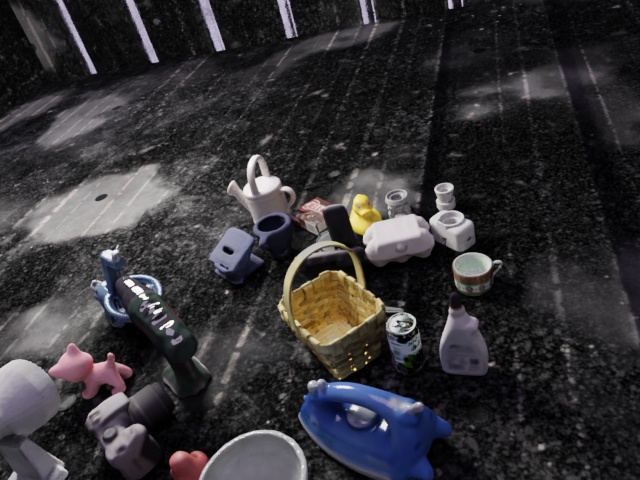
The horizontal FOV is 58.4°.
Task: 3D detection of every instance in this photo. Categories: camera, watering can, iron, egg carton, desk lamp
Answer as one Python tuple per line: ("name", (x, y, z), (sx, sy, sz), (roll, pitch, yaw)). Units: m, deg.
("camera", (-0.319, 0.313, 0.990), (0.137, 0.101, 0.142), (-36, 39, -25))
("watering can", (-0.149, -0.120, 1.443), (0.172, 0.194, 0.101), (-13, 35, 5))
("iron", (0.059, 0.264, 0.867), (0.257, 0.142, 0.119), (7, 41, 30))
("egg carton", (0.171, 0.002, 1.249), (0.150, 0.069, 0.107), (-13, 35, 5))
("desk lamp", (-0.505, 0.335, 0.936), (0.117, 0.214, 0.203), (-2, 37, 20))

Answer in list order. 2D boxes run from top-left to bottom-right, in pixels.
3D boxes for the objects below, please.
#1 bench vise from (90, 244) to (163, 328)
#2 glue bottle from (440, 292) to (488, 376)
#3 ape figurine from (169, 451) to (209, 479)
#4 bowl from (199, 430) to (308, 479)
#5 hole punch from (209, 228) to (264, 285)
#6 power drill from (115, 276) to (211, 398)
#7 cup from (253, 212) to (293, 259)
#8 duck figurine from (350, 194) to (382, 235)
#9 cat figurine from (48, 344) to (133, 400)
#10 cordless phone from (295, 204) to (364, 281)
("bench vise", (-0.434, 0.108, 1.219), (0.207, 0.220, 0.121), (-3, 37, 19))
("glue bottle", (0.228, 0.150, 0.927), (0.078, 0.173, 0.037), (0, 38, 23))
("ape figurine", (-0.202, 0.359, 0.885), (0.075, 0.092, 0.078), (16, 46, 38))
("bowl", (-0.090, 0.370, 0.839), (0.167, 0.075, 0.167), (-11, 35, 8))
("hole punch", (-0.200, 0.036, 1.336), (0.101, 0.091, 0.108), (-38, 40, -28))
("power drill", (-0.287, 0.184, 1.061), (0.076, 0.209, 0.228), (-36, 39, -26))
("cup", (-0.104, 0.005, 1.337), (0.091, 0.095, 0.118), (-1, 37, 21))
("duck figurine", (0.103, -0.070, 1.364), (0.077, 0.086, 0.104), (-20, 35, -4))
("cat figurine", (-0.450, 0.250, 1.117), (0.127, 0.118, 0.067), (-11, 35, 7))
("cordless phone", (0.011, 0.004, 1.210), (0.147, 0.185, 0.094), (-11, 35, 8))
